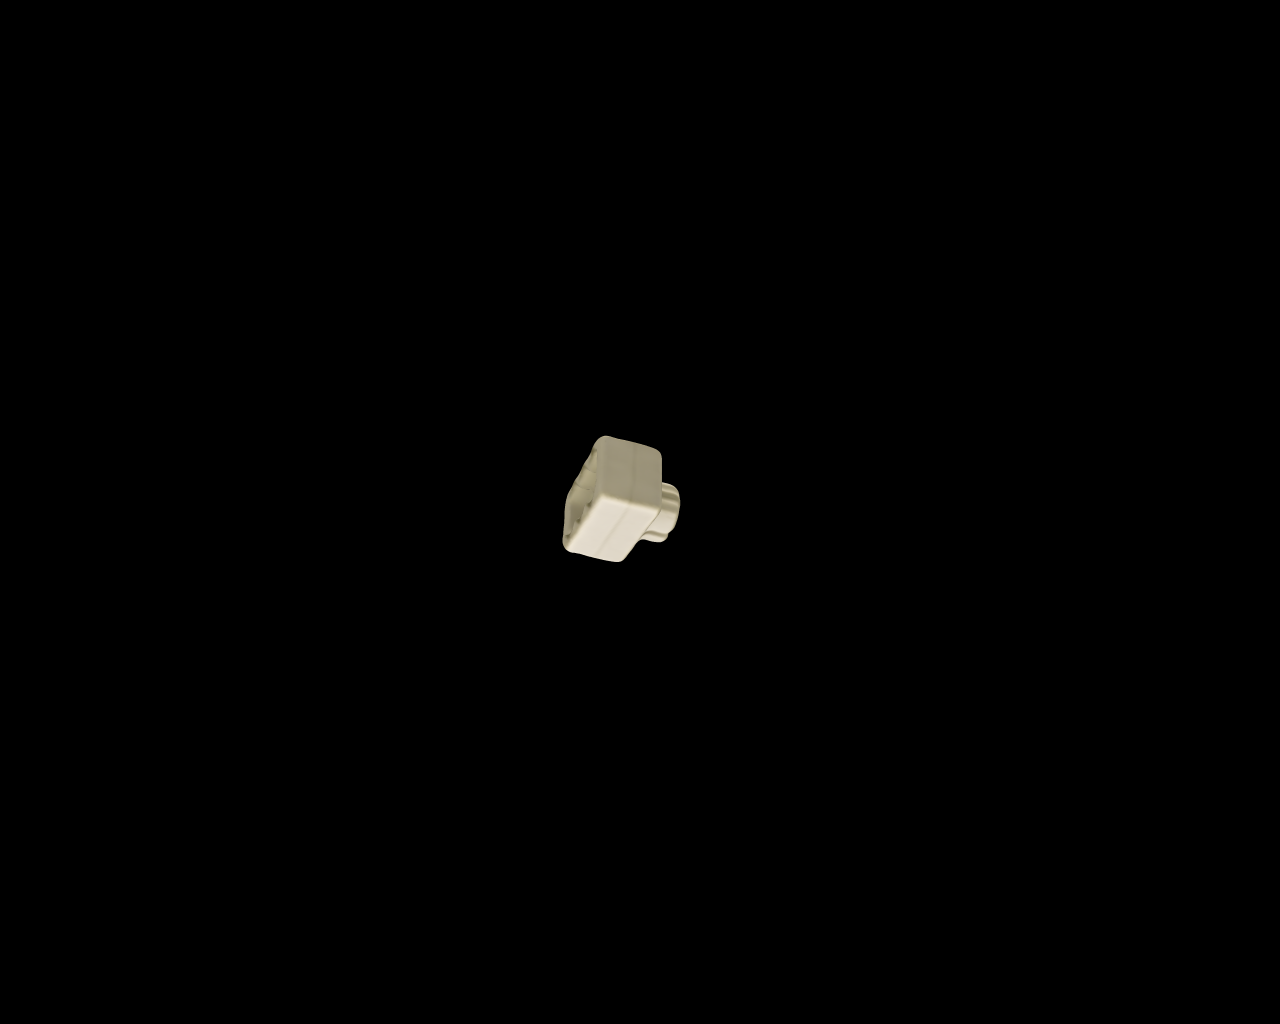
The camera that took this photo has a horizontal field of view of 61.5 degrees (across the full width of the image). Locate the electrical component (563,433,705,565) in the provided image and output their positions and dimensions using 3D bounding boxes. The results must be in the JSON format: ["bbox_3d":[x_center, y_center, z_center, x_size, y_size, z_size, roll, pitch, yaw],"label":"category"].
[{"bbox_3d":[0.001,-0.003,0.650,0.077,0.047,0.065,13,-38,-18],"label":"electrical component"}]
